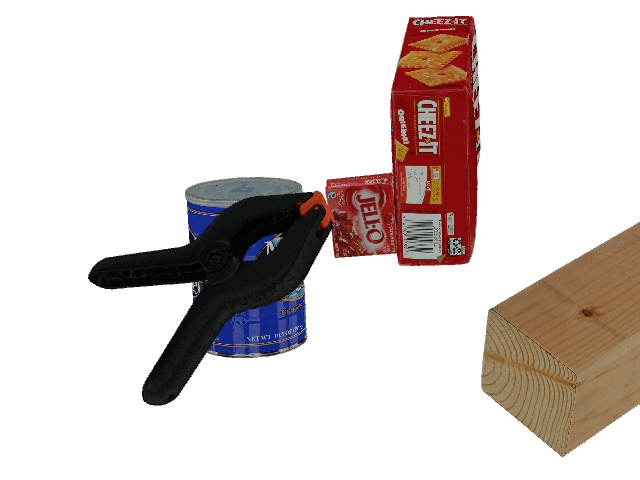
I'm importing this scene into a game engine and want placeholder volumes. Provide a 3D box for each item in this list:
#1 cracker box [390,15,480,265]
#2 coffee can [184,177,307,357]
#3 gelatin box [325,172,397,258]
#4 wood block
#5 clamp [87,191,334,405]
[{"bbox_3d":[0.109,-0.098,0.976,0.072,0.164,0.213,0,28,10],"label":"cracker box"},{"bbox_3d":[-0.065,0.021,0.949,0.103,0.140,0.103,-2,14,0],"label":"coffee can"},{"bbox_3d":[0.047,-0.027,1.165,0.073,0.089,0.030,-4,29,7],"label":"gelatin box"},{"bbox_3d":[0.232,0.063,0.822,0.205,0.090,0.091,-26,44,-26],"label":"wood block"},{"bbox_3d":[-0.065,0.031,0.697,0.171,0.120,0.039,-26,-29,6],"label":"clamp"}]
